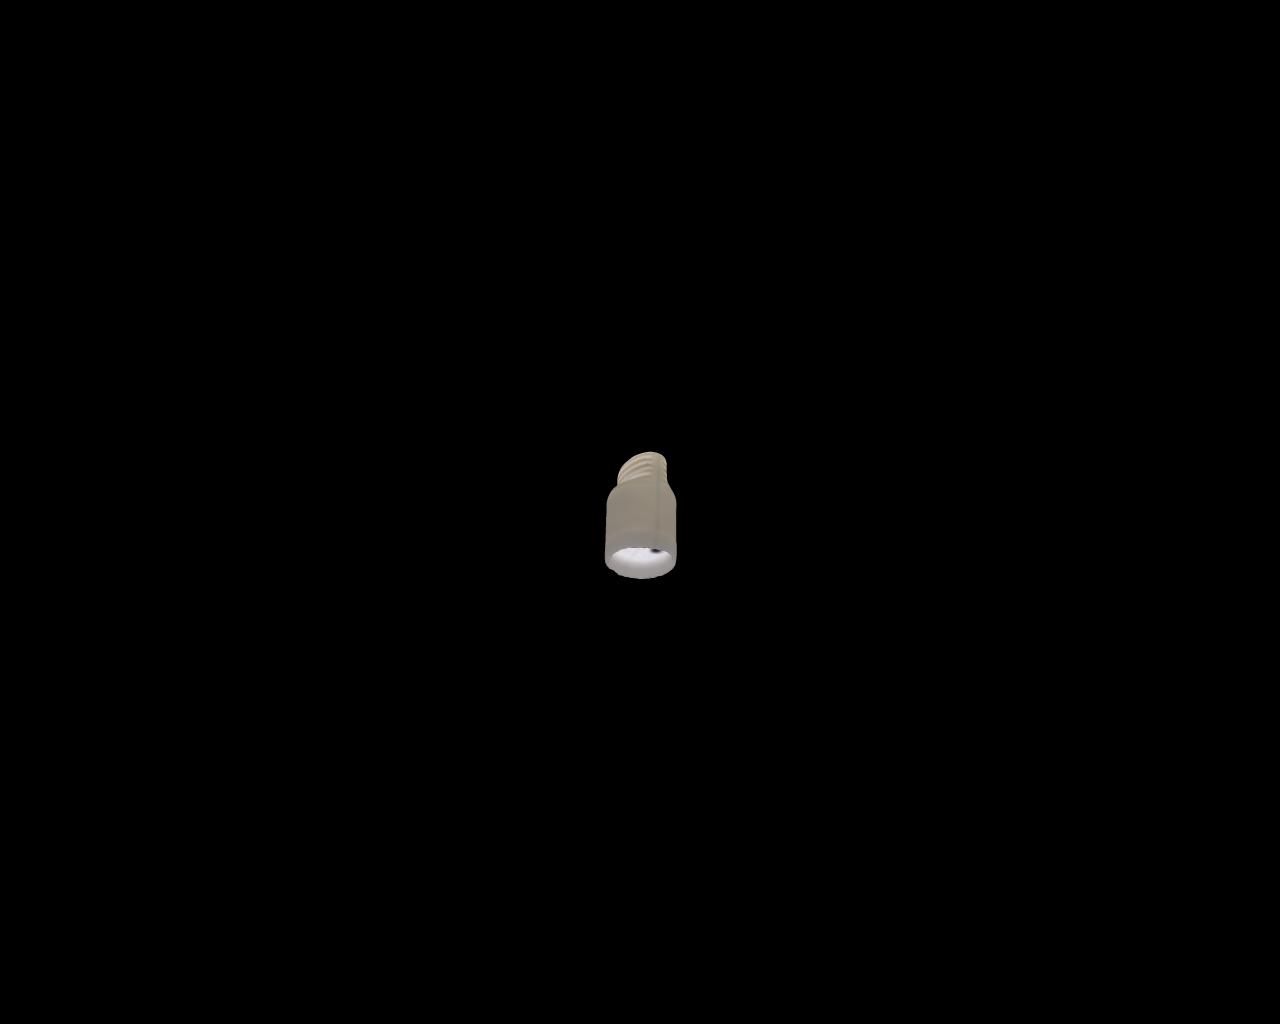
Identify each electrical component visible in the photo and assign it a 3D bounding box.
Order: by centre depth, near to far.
[{"bbox_3d":[0.001,-0.003,0.650,0.043,0.081,0.043,0,-32,0],"label":"electrical component"}]
